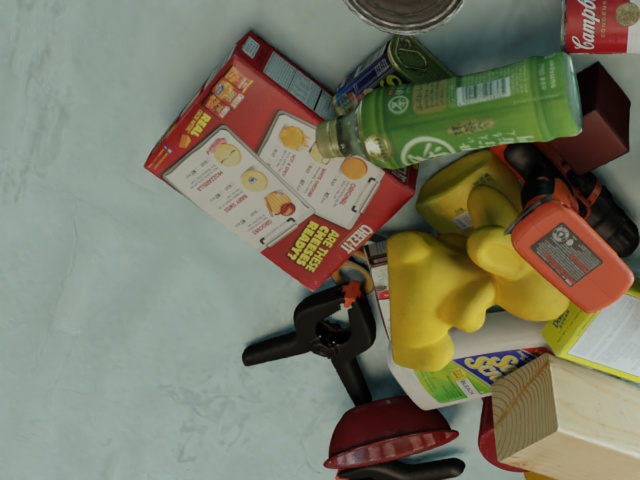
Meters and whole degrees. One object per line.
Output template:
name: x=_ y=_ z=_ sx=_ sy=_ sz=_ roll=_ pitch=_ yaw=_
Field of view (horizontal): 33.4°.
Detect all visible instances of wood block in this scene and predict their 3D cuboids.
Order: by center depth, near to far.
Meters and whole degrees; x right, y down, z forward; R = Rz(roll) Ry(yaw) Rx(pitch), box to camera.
wood block: x=0.289 y=0.200 z=1.117 sx=0.205 sy=0.090 sz=0.091 roll=21 pitch=140 yaw=-26

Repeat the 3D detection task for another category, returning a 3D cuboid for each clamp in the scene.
clamp: x=-0.002 y=0.113 z=1.208 sx=0.164 sy=0.036 sz=0.210 roll=17 pitch=139 yaw=3
clamp: x=0.107 y=0.314 z=1.351 sx=0.172 sy=0.039 sz=0.120 roll=2 pitch=124 yaw=23

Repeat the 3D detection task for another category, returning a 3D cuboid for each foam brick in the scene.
foam brick: x=0.233 y=-0.105 z=0.926 sx=0.053 sy=0.078 sz=0.051 roll=-29 pitch=117 yaw=35

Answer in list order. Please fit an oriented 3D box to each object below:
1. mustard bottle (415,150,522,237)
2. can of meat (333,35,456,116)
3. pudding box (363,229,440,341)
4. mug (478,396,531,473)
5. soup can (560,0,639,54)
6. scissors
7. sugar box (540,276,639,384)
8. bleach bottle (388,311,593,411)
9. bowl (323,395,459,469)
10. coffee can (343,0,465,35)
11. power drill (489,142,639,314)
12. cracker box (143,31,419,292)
mustard bottle: x=0.188 y=0.002 z=1.044 sx=0.096 sy=0.058 sz=0.191 roll=-30 pitch=115 yaw=37
can of meat: x=0.075 y=-0.127 z=0.972 sx=0.102 sy=0.057 sz=0.084 roll=40 pitch=132 yaw=-17
pudding box: x=0.101 y=0.047 z=1.109 sx=0.090 sy=0.039 sz=0.113 roll=-14 pitch=129 yaw=4
mug: x=0.229 y=0.211 z=1.194 sx=0.117 sy=0.081 sz=0.093 roll=40 pitch=129 yaw=-17
soup can: x=0.247 y=-0.183 z=0.860 sx=0.102 sy=0.068 sz=0.068 roll=3 pitch=130 yaw=14
scissors: x=-0.007 y=0.001 z=1.134 sx=0.201 sy=0.016 sz=0.096 roll=21 pitch=132 yaw=-1
sugar box: x=0.311 y=0.089 z=1.038 sx=0.176 sy=0.048 sz=0.093 roll=19 pitch=116 yaw=-29
bleach bottle: x=0.204 y=0.112 z=1.131 sx=0.251 sy=0.068 sz=0.102 roll=-18 pitch=127 yaw=27
bowl: x=0.077 y=0.219 z=1.238 sx=0.162 sy=0.055 sz=0.162 roll=-11 pitch=161 yaw=-4
coffee can: x=0.075 y=-0.237 z=0.820 sx=0.103 sy=0.140 sz=0.103 roll=9 pitch=131 yaw=10
power drill: x=0.222 y=-0.016 z=0.934 sx=0.184 sy=0.187 sz=0.057 roll=39 pitch=114 yaw=-14
cracker box: x=-0.036 y=-0.074 z=1.034 sx=0.213 sy=0.072 sz=0.164 roll=36 pitch=124 yaw=-13
